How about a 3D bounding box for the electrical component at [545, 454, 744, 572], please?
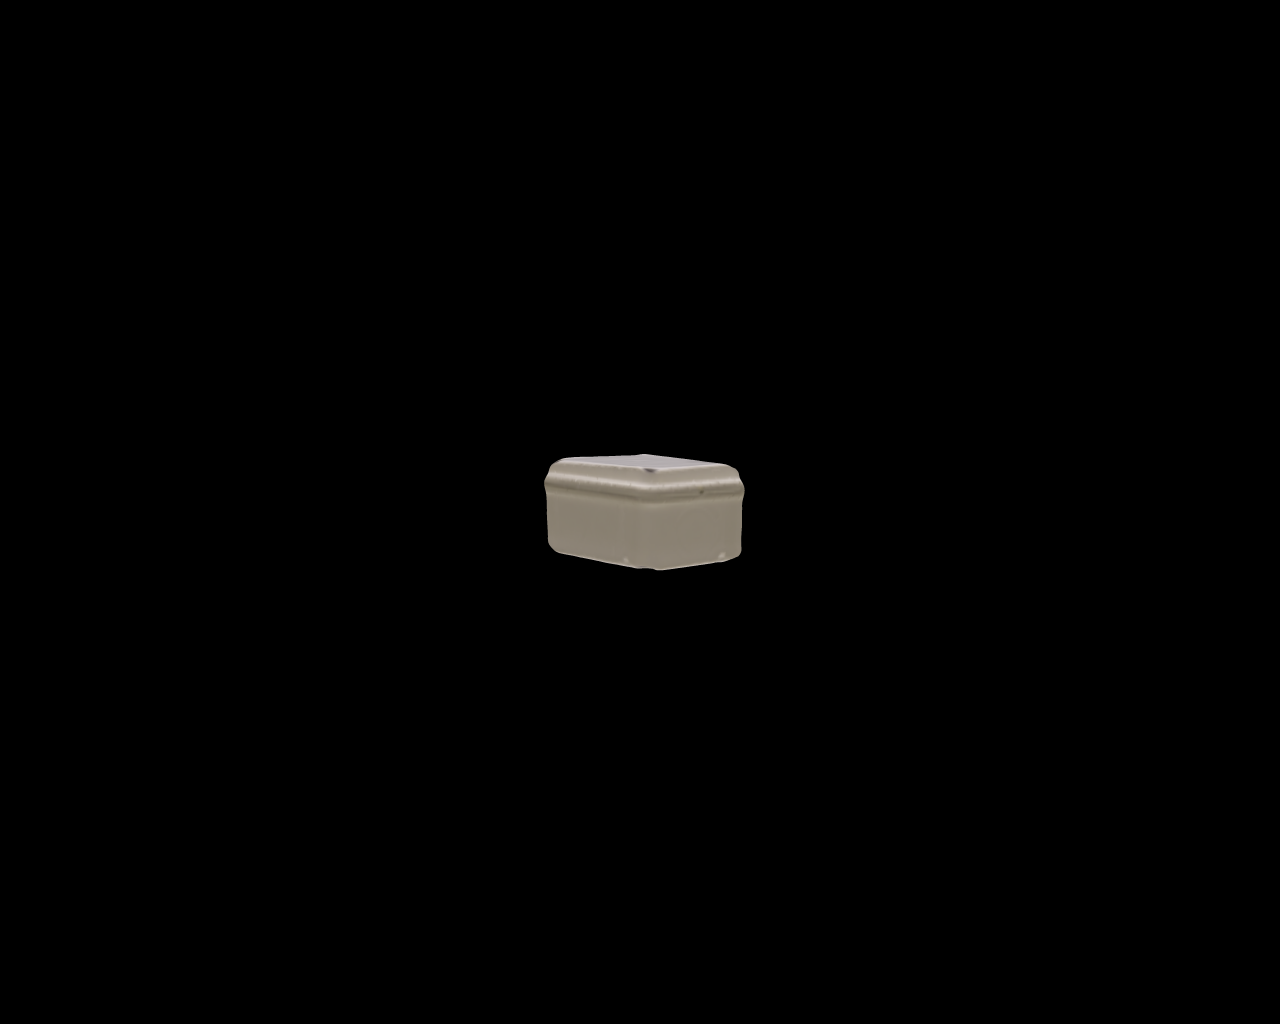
[{"bbox_3d":[0.001,-0.003,0.650,0.078,0.057,0.113,-5,9,-35],"label":"electrical component"}]
